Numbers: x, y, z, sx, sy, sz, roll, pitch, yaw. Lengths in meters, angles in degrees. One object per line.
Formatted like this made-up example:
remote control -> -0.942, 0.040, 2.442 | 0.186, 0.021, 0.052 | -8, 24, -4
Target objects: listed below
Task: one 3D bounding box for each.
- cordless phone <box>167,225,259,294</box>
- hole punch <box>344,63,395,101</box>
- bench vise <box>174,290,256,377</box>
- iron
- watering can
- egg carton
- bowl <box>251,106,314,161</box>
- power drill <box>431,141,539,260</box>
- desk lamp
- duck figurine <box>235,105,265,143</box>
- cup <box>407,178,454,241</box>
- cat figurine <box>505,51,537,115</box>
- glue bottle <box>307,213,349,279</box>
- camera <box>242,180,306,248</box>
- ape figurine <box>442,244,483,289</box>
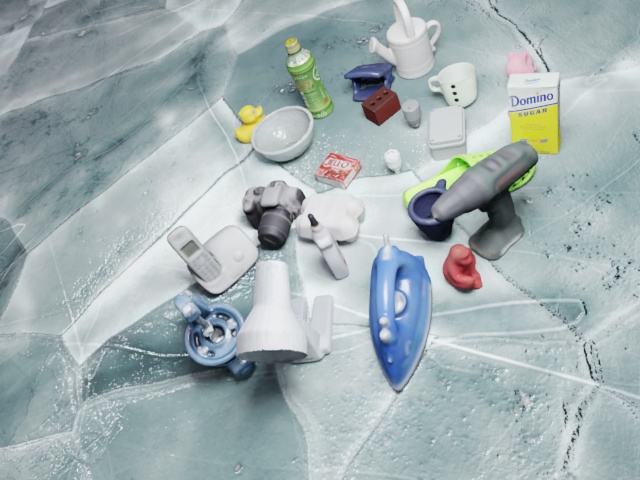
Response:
cordless phone -> -0.229, 0.015, 1.218 | 0.148, 0.185, 0.093 | -45, 50, -12
hole punch -> 0.125, -0.417, 1.452 | 0.108, 0.091, 0.101 | 5, 57, 27
bench vise -> -0.233, 0.158, 1.087 | 0.206, 0.220, 0.122 | 18, 64, 34
iron -> 0.128, 0.119, 1.009 | 0.118, 0.142, 0.258 | -7, 52, 19
watering can -> 0.209, -0.499, 1.409 | 0.173, 0.195, 0.100 | -38, 49, -7
egg carton -> 0.021, -0.046, 1.230 | 0.150, 0.070, 0.107 | 2, 56, 26
bowl -> -0.083, -0.253, 1.431 | 0.167, 0.075, 0.167 | -12, 51, 16
power drill -> 0.301, -0.060, 1.023 | 0.230, 0.209, 0.075 | -43, 50, -11
desk lamp -> -0.062, 0.146, 1.025 | 0.117, 0.214, 0.203 | -9, 52, 18
duck figurine -> -0.185, -0.314, 1.516 | 0.104, 0.086, 0.077 | -31, 48, 0
cup -> 0.230, -0.053, 1.125 | 0.091, 0.095, 0.118 | 9, 59, 30
cat figurine -> 0.437, -0.351, 1.244 | 0.067, 0.118, 0.128 | -3, 54, 22
glue bottle -> 0.010, 0.004, 1.127 | 0.037, 0.174, 0.078 | -27, 49, 3
camera -> -0.112, -0.057, 1.277 | 0.142, 0.101, 0.137 | -2, 54, 23
ape figurine -> 0.257, 0.042, 1.042 | 0.075, 0.092, 0.078 | 14, 62, 32
